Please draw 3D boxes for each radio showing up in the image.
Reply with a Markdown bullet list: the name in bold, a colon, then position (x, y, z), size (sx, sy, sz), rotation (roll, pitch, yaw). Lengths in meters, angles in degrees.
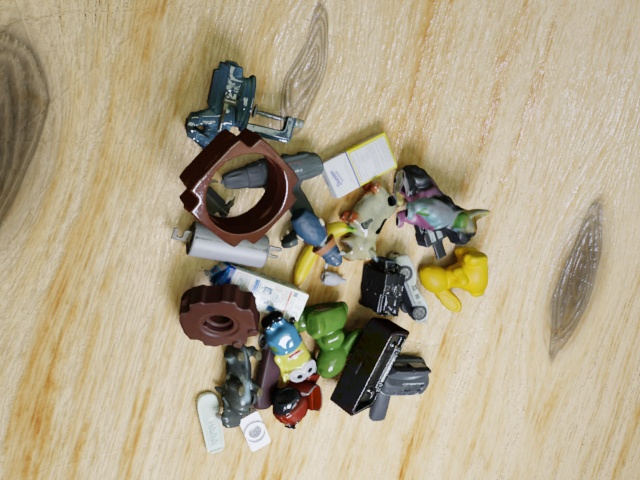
- **radio**: position (0.124, 0.301, 1.299), size (0.131, 0.073, 0.229), rotation (13, 106, -60)

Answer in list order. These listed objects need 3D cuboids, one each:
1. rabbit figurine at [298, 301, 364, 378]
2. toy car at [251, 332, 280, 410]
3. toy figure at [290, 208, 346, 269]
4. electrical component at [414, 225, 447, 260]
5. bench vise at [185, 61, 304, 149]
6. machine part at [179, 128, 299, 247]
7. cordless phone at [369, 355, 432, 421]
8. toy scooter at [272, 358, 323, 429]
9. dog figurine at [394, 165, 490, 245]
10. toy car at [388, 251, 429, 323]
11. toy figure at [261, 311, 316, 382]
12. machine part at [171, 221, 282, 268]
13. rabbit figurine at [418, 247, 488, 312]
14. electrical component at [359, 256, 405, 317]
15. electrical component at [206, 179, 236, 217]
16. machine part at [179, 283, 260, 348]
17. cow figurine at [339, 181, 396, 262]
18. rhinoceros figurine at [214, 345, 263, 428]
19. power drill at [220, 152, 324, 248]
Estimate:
- **rabbit figurine**: position (0.021, 0.238, 1.282), size (0.159, 0.121, 0.170), rotation (-11, 96, -39)
- **toy car**: position (-0.119, 0.298, 1.262), size (0.089, 0.053, 0.202), rotation (9, 94, -39)
- **toy figure**: position (-0.001, -0.004, 1.180), size (0.154, 0.064, 0.058), rotation (50, 41, -24)
- **electrical component**: position (0.289, -0.012, 1.385), size (0.075, 0.048, 0.119), rotation (-30, 109, -16)
- **bench vise**: position (-0.155, -0.248, 1.131), size (0.240, 0.129, 0.223), rotation (10, 97, -19)
- **machine part**: position (-0.161, -0.104, 1.069), size (0.201, 0.087, 0.201), rotation (-47, 131, -2)
- **cordless phone**: position (0.205, 0.396, 1.408), size (0.146, 0.089, 0.184), rotation (5, 107, -24)
- **toy scooter**: position (-0.044, 0.381, 1.278), size (0.184, 0.075, 0.135), rotation (-46, 135, -46)
- **dog figurine**: position (0.296, -0.085, 1.309), size (0.219, 0.108, 0.191), rotation (5, 69, -13)
- **toy car**: position (0.224, 0.122, 1.364), size (0.056, 0.074, 0.201), rotation (-28, 108, -15)
- **toy figure**: position (-0.069, 0.235, 1.202), size (0.082, 0.089, 0.180), rotation (-24, 112, 11)
- **machine part**: position (-0.201, 0.011, 1.172), size (0.243, 0.079, 0.079), rotation (10, 94, -24)
- **rabbit figurine**: position (0.342, 0.099, 1.406), size (0.173, 0.122, 0.162), rotation (-5, 110, -8)
- **electrical component**: position (0.151, 0.109, 1.311), size (0.058, 0.115, 0.134), rotation (5, 96, -27)
- **electrical component**: position (-0.232, -0.085, 1.153), size (0.102, 0.078, 0.045), rotation (42, 42, -18)
- **machine part**: position (-0.214, 0.164, 1.147), size (0.179, 0.056, 0.179), rotation (0, 135, -1)
- **cow figurine**: position (0.114, -0.033, 1.295), size (0.127, 0.085, 0.195), rotation (38, 82, -17)
- **rhinoceros figurine**: position (-0.190, 0.325, 1.209), size (0.073, 0.112, 0.190), rotation (10, 80, -51)
- **power drill**: position (-0.087, -0.089, 1.210), size (0.232, 0.086, 0.207), rotation (-24, 100, -18)
